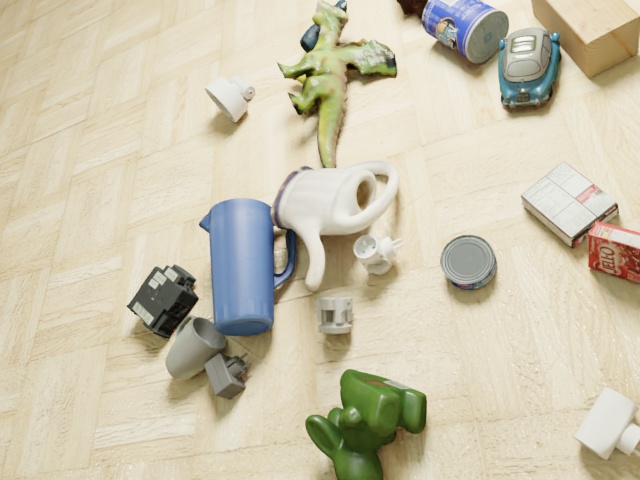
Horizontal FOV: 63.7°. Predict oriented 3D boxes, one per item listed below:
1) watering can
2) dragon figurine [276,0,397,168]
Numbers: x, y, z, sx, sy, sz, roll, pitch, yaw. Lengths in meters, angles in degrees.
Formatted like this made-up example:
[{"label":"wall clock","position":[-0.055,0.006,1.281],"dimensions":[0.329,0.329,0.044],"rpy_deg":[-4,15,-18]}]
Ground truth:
[{"label":"watering can","position":[0.003,-0.046,0.919],"dimensions":[0.224,0.102,0.354],"rpy_deg":[5,40,36]},{"label":"dragon figurine","position":[0.050,-0.354,1.117],"dimensions":[0.242,0.416,0.121],"rpy_deg":[-25,-21,7]}]
